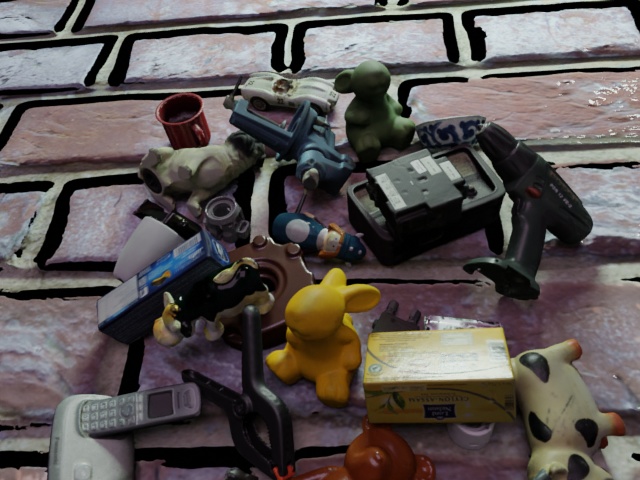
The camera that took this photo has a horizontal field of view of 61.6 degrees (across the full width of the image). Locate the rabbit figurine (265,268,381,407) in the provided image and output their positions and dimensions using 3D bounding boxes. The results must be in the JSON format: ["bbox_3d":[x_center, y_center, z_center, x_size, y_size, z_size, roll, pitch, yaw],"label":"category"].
[{"bbox_3d":[0.010,0.114,0.691,0.122,0.173,0.162,28,65,30],"label":"rabbit figurine"}]

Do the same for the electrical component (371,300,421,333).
[{"bbox_3d":[0.104,0.131,0.759,0.063,0.021,0.094,20,59,21],"label":"electrical component"}]

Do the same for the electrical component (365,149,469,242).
[{"bbox_3d":[0.148,-0.070,0.793,0.134,0.058,0.115,-18,55,-8],"label":"electrical component"}]

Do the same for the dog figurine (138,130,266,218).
[{"bbox_3d":[-0.212,-0.143,0.975,0.173,0.121,0.190,26,46,21],"label":"dog figurine"}]

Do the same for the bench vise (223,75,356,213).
[{"bbox_3d":[-0.060,-0.172,0.924,0.240,0.129,0.224,26,45,-14],"label":"bench vise"}]

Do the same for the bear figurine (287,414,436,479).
[{"bbox_3d":[0.032,0.279,0.592,0.196,0.131,0.120,-37,64,-13],"label":"bear figurine"}]

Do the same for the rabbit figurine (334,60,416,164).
[{"bbox_3d":[0.097,-0.253,0.959,0.121,0.170,0.159,-18,54,-7],"label":"rabbit figurine"}]

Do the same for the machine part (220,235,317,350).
[{"bbox_3d":[-0.089,0.077,0.805,0.179,0.056,0.179,-4,54,5],"label":"machine part"}]

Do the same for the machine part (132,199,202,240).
[{"bbox_3d":[-0.251,-0.032,0.903,0.139,0.084,0.039,21,85,32],"label":"machine part"}]

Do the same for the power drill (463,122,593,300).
[{"bbox_3d":[0.281,-0.032,0.777,0.232,0.086,0.207,34,64,-15],"label":"power drill"}]

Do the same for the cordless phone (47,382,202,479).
[{"bbox_3d":[-0.235,0.257,0.671,0.184,0.088,0.147,-11,52,-7],"label":"cordless phone"}]

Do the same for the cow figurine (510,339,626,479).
[{"bbox_3d":[0.277,0.222,0.628,0.127,0.085,0.195,-8,54,-7],"label":"cow figurine"}]

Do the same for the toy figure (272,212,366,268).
[{"bbox_3d":[-0.002,-0.001,0.852,0.155,0.064,0.058,18,26,23],"label":"toy figure"}]

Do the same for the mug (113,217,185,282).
[{"bbox_3d":[-0.265,0.034,0.852,0.110,0.080,0.107,28,72,18],"label":"mug"}]

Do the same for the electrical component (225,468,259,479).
[{"bbox_3d":[-0.098,0.318,0.617,0.045,0.078,0.102,19,59,-8],"label":"electrical component"}]

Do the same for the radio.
[{"bbox_3d":[0.170,-0.058,0.861,0.230,0.073,0.131,-22,53,-9],"label":"radio"}]

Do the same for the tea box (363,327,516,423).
[{"bbox_3d":[0.141,0.162,0.648,0.170,0.068,0.098,-5,27,14],"label":"tea box"}]

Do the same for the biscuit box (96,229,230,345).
[{"bbox_3d":[-0.226,0.069,0.782,0.203,0.062,0.059,-32,47,8],"label":"biscuit box"}]

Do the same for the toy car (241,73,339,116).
[{"bbox_3d":[-0.060,-0.296,1.085,0.202,0.056,0.073,10,55,15],"label":"toy car"}]

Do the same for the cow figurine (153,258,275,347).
[{"bbox_3d":[-0.151,0.085,0.716,0.167,0.098,0.068,-27,61,-9],"label":"cow figurine"}]
